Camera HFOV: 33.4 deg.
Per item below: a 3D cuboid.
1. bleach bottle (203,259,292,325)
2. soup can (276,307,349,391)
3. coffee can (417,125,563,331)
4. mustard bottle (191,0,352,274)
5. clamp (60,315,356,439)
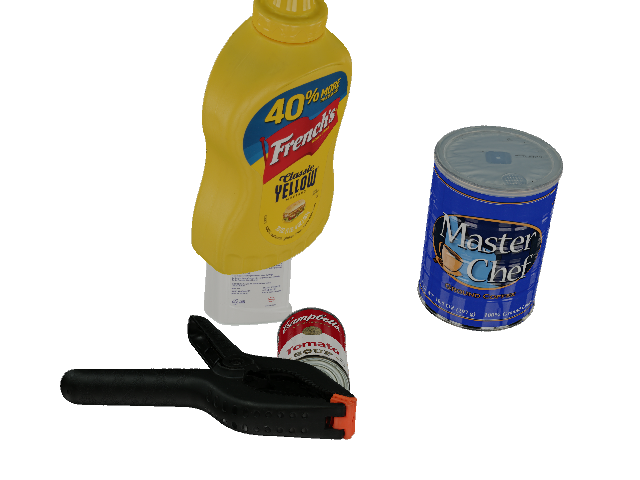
[{"bbox_3d":[-0.071,-0.034,1.185,0.102,0.251,0.068,-3,18,-30],"label":"bleach bottle"},{"bbox_3d":[-0.008,0.115,1.006,0.068,0.068,0.102,0,22,-2],"label":"soup can"},{"bbox_3d":[0.139,-0.010,0.890,0.103,0.140,0.103,2,35,-2],"label":"coffee can"},{"bbox_3d":[-0.026,-0.072,0.624,0.096,0.192,0.058,-26,52,-33],"label":"mustard bottle"},{"bbox_3d":[-0.063,0.103,0.802,0.210,0.036,0.164,9,18,22],"label":"clamp"}]
